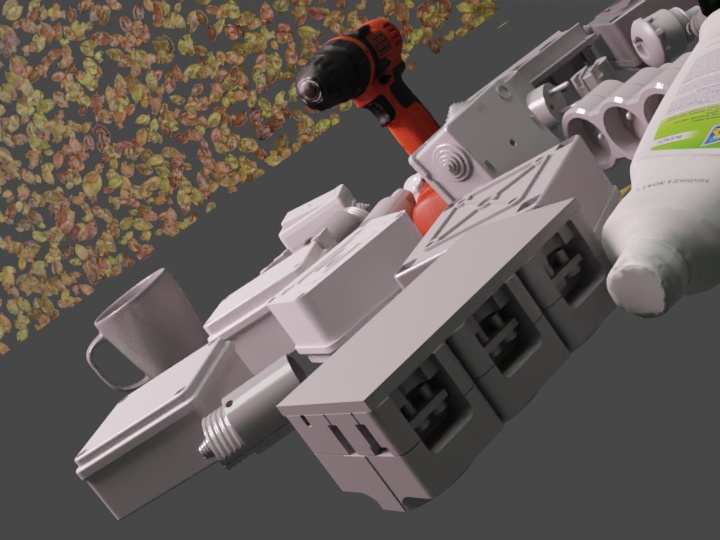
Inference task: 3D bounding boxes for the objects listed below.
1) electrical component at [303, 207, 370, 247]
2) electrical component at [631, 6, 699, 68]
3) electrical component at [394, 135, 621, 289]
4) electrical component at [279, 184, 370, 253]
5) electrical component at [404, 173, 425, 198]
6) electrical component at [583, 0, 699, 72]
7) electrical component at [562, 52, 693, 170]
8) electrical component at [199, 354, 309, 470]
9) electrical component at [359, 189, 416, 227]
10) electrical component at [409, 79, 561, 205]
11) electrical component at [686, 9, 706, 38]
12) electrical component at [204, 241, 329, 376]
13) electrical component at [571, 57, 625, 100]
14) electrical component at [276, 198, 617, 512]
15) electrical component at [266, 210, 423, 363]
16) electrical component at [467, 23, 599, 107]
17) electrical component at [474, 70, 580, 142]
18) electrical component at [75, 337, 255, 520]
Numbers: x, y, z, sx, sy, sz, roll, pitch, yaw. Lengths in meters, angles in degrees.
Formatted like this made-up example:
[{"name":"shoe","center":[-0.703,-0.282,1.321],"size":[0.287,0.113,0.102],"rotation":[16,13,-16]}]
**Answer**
[{"name":"electrical component","center":[-0.017,-0.037,1.090],"size":[0.043,0.043,0.081],"rotation":[-24,16,47]},{"name":"electrical component","center":[0.273,-0.209,0.941],"size":[0.062,0.048,0.048],"rotation":[-30,10,-5]},{"name":"electrical component","center":[0.091,-0.019,0.647],"size":[0.109,0.056,0.108],"rotation":[-28,13,35]},{"name":"electrical component","center":[-0.034,-0.051,1.160],"size":[0.096,0.061,0.061],"rotation":[-33,11,13]},{"name":"electrical component","center":[0.059,-0.078,1.059],"size":[0.035,0.035,0.061],"rotation":[-38,8,-12]},{"name":"electrical component","center":[0.281,-0.241,1.018],"size":[0.109,0.056,0.108],"rotation":[-35,11,4]},{"name":"electrical component","center":[0.203,-0.113,0.720],"size":[0.074,0.052,0.138],"rotation":[-39,12,-19]},{"name":"electrical component","center":[-0.067,0.094,0.686],"size":[0.081,0.043,0.043],"rotation":[-35,11,3]},{"name":"electrical component","center":[0.030,-0.043,0.975],"size":[0.043,0.043,0.081],"rotation":[-29,12,30]},{"name":"electrical component","center":[0.098,-0.081,0.784],"size":[0.100,0.099,0.048],"rotation":[-45,1,-40]},{"name":"electrical component","center":[0.292,-0.203,0.865],"size":[0.040,0.040,0.078],"rotation":[-39,11,-17]},{"name":"electrical component","center":[-0.068,0.033,0.910],"size":[0.113,0.057,0.078],"rotation":[-32,11,17]},{"name":"electrical component","center":[0.201,-0.147,0.888],"size":[0.040,0.046,0.040],"rotation":[-34,11,7]},{"name":"electrical component","center":[0.048,0.040,0.514],"size":[0.150,0.061,0.089],"rotation":[-41,12,-27]},{"name":"electrical component","center":[-0.002,0.014,0.792],"size":[0.113,0.057,0.078],"rotation":[-40,11,-21]},{"name":"electrical component","center":[0.175,-0.177,1.048],"size":[0.121,0.063,0.079],"rotation":[-38,11,-11]},{"name":"electrical component","center":[0.148,-0.131,0.900],"size":[0.079,0.077,0.044],"rotation":[-25,15,39]},{"name":"electrical component","center":[-0.135,0.113,0.779],"size":[0.109,0.056,0.108],"rotation":[-33,11,16]}]
